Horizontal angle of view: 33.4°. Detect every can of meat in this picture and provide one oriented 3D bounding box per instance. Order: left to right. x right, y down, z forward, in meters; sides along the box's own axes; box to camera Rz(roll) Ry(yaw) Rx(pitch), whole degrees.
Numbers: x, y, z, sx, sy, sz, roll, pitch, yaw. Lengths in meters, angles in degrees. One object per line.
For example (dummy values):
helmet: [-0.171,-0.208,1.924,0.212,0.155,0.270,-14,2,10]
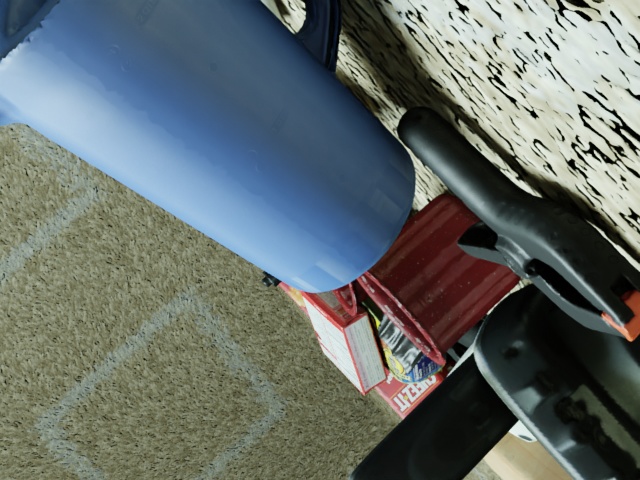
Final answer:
can of meat: [0.066,0.067,0.944,0.102,0.057,0.084,47,160,40]

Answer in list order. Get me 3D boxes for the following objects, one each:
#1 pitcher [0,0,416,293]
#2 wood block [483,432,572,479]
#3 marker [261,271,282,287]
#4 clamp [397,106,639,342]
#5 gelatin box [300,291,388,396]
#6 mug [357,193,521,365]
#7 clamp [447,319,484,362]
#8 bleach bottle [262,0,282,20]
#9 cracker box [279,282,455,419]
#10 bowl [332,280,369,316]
pitcher: [-0.054,-0.081,0.570,0.242,0.149,0.145,37,-137,-34]
wood block: [0.199,0.170,0.766,0.090,0.091,0.206,52,173,-34]
marker: [-0.007,0.001,0.993,0.020,0.121,0.020,47,174,7]
clamp: [0.106,-0.008,0.561,0.120,0.039,0.172,46,173,-36]
gelatin box: [0.022,0.084,0.950,0.073,0.030,0.089,41,157,48]
mug: [0.083,0.028,0.729,0.093,0.081,0.117,45,173,28]
clamp: [0.122,0.076,0.958,0.210,0.036,0.164,50,165,25]
bleach bottle: [-0.104,-0.184,0.809,0.102,0.068,0.251,51,175,-22]
cracker box: [0.059,0.099,1.208,0.214,0.072,0.164,48,-171,10]
bowl: [0.019,-0.021,0.873,0.162,0.055,0.162,157,90,-83]
